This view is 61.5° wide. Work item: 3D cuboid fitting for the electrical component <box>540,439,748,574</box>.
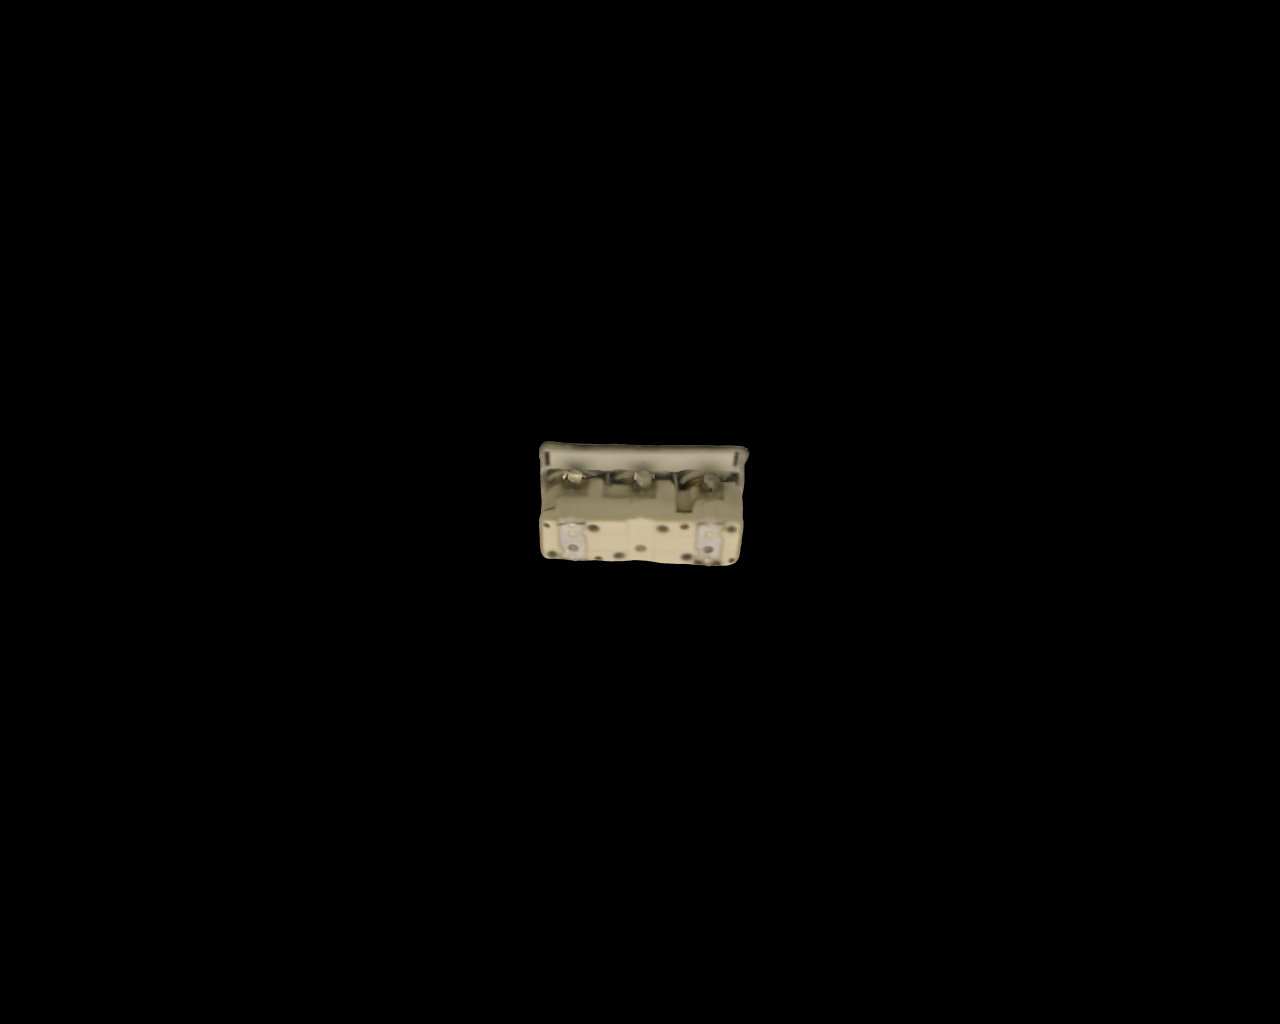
[{"bbox_3d":[0.001,-0.003,0.650,0.121,0.063,0.078,2,-43,-2],"label":"electrical component"}]
